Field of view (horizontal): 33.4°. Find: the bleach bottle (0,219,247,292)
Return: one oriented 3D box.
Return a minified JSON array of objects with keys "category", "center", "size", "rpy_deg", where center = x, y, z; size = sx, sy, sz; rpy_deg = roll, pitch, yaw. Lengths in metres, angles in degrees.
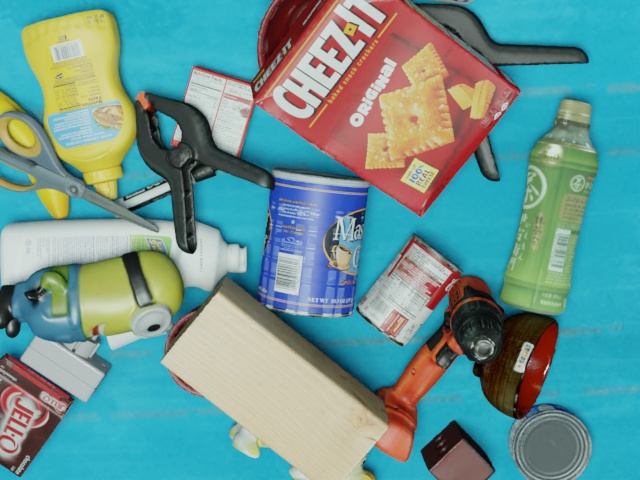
[{"category":"bleach bottle","center":[-0.203,0.029,1.123],"size":[0.250,0.068,0.102],"rpy_deg":[0,98,-3]}]

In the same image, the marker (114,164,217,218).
[{"category":"marker","center":[-0.164,-0.055,1.134],"size":[0.121,0.020,0.020],"rpy_deg":[-23,96,2]}]

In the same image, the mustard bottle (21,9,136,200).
[{"category":"mustard bottle","center":[-0.240,-0.135,1.104],"size":[0.096,0.058,0.191],"rpy_deg":[-11,96,5]}]

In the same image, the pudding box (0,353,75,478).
[{"category":"pudding box","center":[-0.324,0.186,1.128],"size":[0.090,0.039,0.114],"rpy_deg":[36,122,-4]}]

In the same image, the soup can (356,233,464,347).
[{"category":"soup can","center":[0.094,0.053,1.125],"size":[0.068,0.068,0.102],"rpy_deg":[37,95,-4]}]

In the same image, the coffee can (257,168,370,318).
[{"category":"coffee can","center":[-0.007,0.001,1.100],"size":[0.103,0.103,0.140],"rpy_deg":[7,96,-2]}]

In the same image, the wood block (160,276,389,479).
[{"category":"wood block","center":[-0.042,0.138,1.037],"size":[0.206,0.090,0.091],"rpy_deg":[39,96,-5]}]

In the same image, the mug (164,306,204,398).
[{"category":"mug","center":[-0.100,0.112,1.122],"size":[0.117,0.081,0.093],"rpy_deg":[4,96,-1]}]

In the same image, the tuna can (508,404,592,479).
[{"category":"tuna can","center":[0.249,0.223,1.162],"size":[0.086,0.034,0.086],"rpy_deg":[0,96,-1]}]

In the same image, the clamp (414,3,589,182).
[{"category":"clamp","center":[0.152,-0.171,1.117],"size":[0.210,0.036,0.164],"rpy_deg":[29,97,-2]}]

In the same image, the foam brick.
[{"category":"foam brick","center":[0.147,0.236,1.141],"size":[0.053,0.078,0.051],"rpy_deg":[-45,94,2]}]

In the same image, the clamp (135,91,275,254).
[{"category":"clamp","center":[-0.139,-0.074,1.087],"size":[0.120,0.039,0.171],"rpy_deg":[-45,75,4]}]

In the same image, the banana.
[{"category":"banana","center":[-0.327,-0.108,1.120],"size":[0.198,0.037,0.070],"rpy_deg":[41,114,-3]}]

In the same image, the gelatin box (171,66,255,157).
[{"category":"gelatin box","center":[-0.109,-0.131,1.122],"size":[0.073,0.030,0.089],"rpy_deg":[17,96,-1]}]

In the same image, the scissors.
[{"category":"scissors","center":[-0.254,-0.072,1.083],"size":[0.202,0.016,0.096],"rpy_deg":[14,119,10]}]

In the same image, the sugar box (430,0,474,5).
[{"category":"sugar box","center":[0.116,-0.262,1.037],"size":[0.093,0.176,0.048],"rpy_deg":[8,94,-1]}]

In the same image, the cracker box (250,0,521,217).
[{"category":"cracker box","center":[0.064,-0.148,1.050],"size":[0.213,0.072,0.164],"rpy_deg":[33,107,-19]}]

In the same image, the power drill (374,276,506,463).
[{"category":"power drill","center":[0.119,0.133,1.086],"size":[0.057,0.184,0.188],"rpy_deg":[35,104,-4]}]

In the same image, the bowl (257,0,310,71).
[{"category":"bowl","center":[0.014,-0.202,1.090],"size":[0.162,0.055,0.162],"rpy_deg":[-2,115,-5]}]
